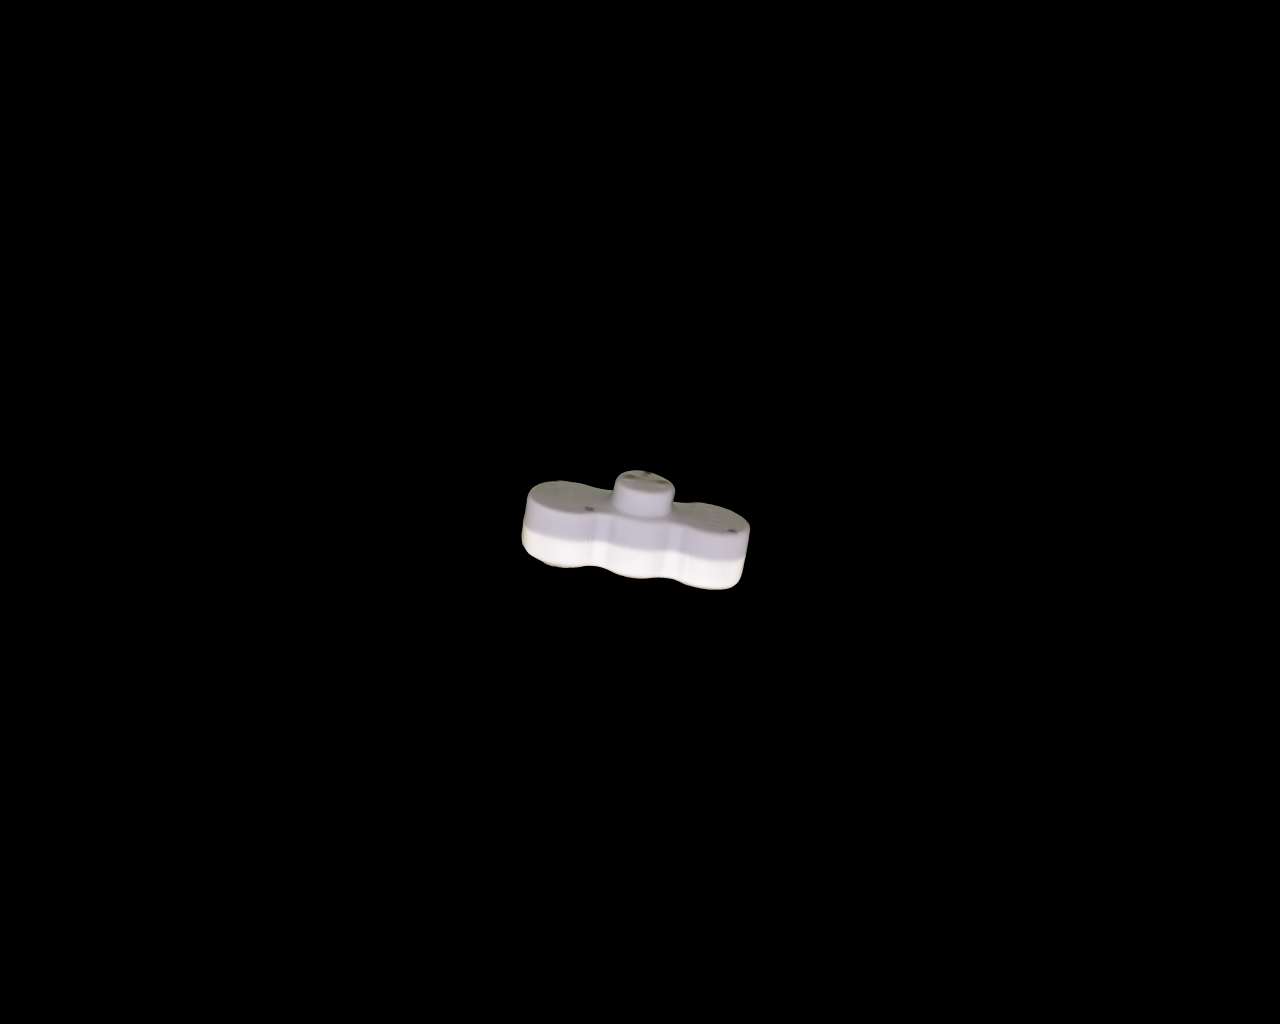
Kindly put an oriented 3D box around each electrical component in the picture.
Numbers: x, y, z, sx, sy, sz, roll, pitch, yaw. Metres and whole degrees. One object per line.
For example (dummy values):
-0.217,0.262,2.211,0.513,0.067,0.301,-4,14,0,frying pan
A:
0.001,-0.003,0.650,0.138,0.073,0.052,10,20,-3,electrical component
